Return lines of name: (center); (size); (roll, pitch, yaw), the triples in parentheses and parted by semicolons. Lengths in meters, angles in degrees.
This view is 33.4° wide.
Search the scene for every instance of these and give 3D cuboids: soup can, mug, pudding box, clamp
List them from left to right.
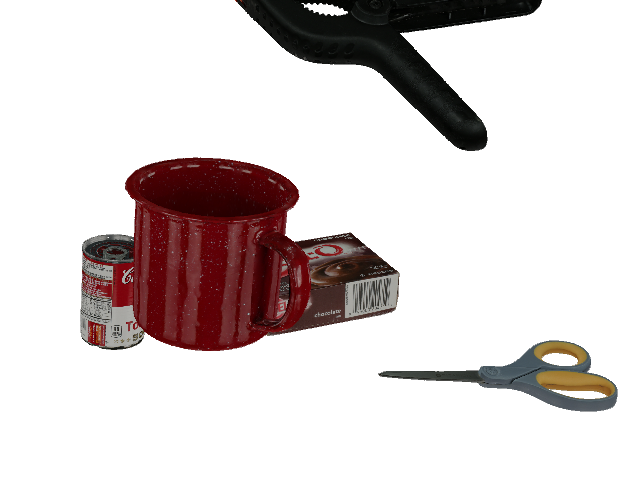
soup can: (-0.213, 0.053, 1.101); (0.068, 0.102, 0.068); (6, 21, -2)
mug: (-0.052, 0.011, 0.581); (0.117, 0.081, 0.093); (22, 28, 32)
pudding box: (-0.007, 0.032, 0.837); (0.113, 0.039, 0.090); (-7, 25, -22)
clamp: (0.037, -0.139, 0.717); (0.210, 0.164, 0.036); (14, -39, 5)

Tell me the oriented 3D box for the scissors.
scissors: (0.155, 0.108, 0.925); (0.202, 0.016, 0.096); (10, 29, 6)
